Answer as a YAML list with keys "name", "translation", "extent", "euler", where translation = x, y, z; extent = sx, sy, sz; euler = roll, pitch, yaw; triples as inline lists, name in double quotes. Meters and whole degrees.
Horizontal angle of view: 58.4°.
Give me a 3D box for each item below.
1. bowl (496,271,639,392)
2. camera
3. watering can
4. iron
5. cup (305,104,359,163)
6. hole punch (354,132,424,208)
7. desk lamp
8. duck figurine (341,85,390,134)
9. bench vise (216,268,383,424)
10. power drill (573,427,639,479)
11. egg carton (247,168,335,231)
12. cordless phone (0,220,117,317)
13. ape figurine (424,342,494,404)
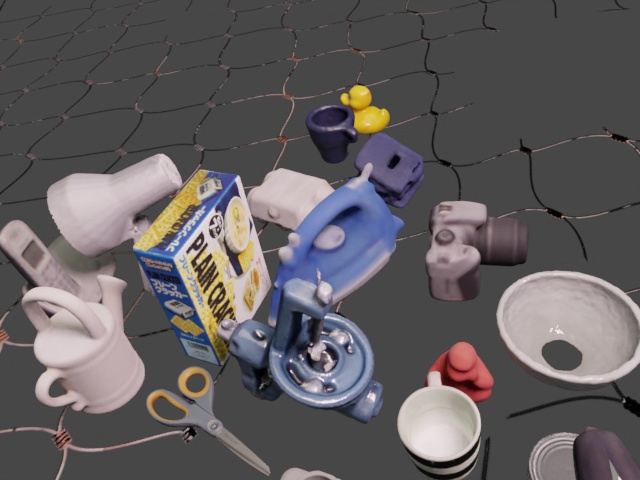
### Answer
- name: "bowl"
  translation: [0.297, 0.120, 0.692]
  extent: [0.167, 0.075, 0.167]
  euler: [-6, 42, 6]
- name: "camera"
  translation: [0.223, 0.005, 0.812]
  extent: [0.136, 0.101, 0.143]
  euler: [3, 44, 15]
- name: "watering can"
  translation: [-0.302, 0.121, 0.726]
  extent: [0.101, 0.194, 0.172]
  euler: [-9, 42, 2]
- name: "iron"
  translation: [0.008, 0.003, 0.828]
  extent: [0.118, 0.142, 0.259]
  euler: [27, 54, 34]
- name: "cup"
  translation: [0.033, -0.187, 1.063]
  extent: [0.092, 0.095, 0.117]
  euler: [-35, 47, -24]
- name: "hole punch"
  translation: [0.121, -0.122, 0.978]
  extent: [0.100, 0.091, 0.109]
  euler: [15, 48, 26]
- name: "desk lamp"
  translation: [-0.265, -0.023, 0.859]
  extent: [0.203, 0.214, 0.117]
  euler: [-15, 42, -4]
- name: "duck figurine"
  translation: [0.087, -0.265, 1.143]
  extent: [0.104, 0.086, 0.078]
  euler: [14, 48, 25]
- name: "bench vise"
  translation: [-0.036, 0.122, 0.650]
  extent: [0.207, 0.220, 0.121]
  euler: [-1, 43, 11]
- name: "power drill"
  translation: [0.230, 0.288, 0.424]
  extent: [0.075, 0.209, 0.229]
  euler: [-10, 42, 1]
- name: "egg carton"
  translation: [-0.048, -0.062, 0.964]
  extent: [0.149, 0.069, 0.107]
  euler: [18, 49, 28]
- name: "cordless phone"
  translation: [-0.393, 0.025, 0.855]
  extent: [0.094, 0.185, 0.147]
  euler: [-2, 43, 10]
- name: "ape figurine"
  translation: [0.163, 0.155, 0.669]
  extent: [0.077, 0.092, 0.076]
  euler: [9, 46, 20]
